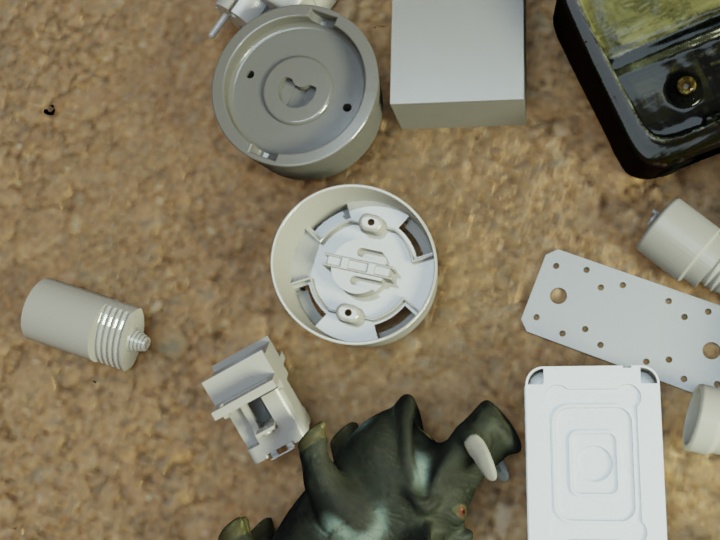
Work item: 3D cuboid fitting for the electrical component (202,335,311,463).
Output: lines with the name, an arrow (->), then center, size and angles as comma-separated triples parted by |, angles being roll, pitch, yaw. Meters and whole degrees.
electrical component -> -0.062, 0.081, 0.665 | 0.042, 0.081, 0.063 | -28, 97, 4

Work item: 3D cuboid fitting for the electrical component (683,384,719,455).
electrical component -> 0.216, 0.091, 0.625 | 0.046, 0.040, 0.040 | 14, 81, 8

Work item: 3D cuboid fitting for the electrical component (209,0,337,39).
electrical component -> -0.073, -0.184, 0.733 | 0.083, 0.047, 0.075 | 34, 87, 15

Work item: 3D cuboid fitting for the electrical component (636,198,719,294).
electrical component -> 0.204, -0.009, 0.647 | 0.078, 0.040, 0.040 | 40, 88, 15

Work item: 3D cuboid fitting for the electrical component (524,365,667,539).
electrical component -> 0.136, 0.113, 0.626 | 0.078, 0.057, 0.113 | -2, 78, 10

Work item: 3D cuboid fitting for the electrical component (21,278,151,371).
electrical component -> -0.176, 0.037, 0.709 | 0.081, 0.043, 0.043 | 17, 82, 14

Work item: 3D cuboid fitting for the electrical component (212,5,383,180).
electrical component -> -0.036, -0.111, 0.704 | 0.108, 0.060, 0.108 | -2, 78, 10

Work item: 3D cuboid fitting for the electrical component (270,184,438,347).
electrical component -> 0.000, 0.000, 0.672 | 0.099, 0.064, 0.099 | -2, 78, 11
